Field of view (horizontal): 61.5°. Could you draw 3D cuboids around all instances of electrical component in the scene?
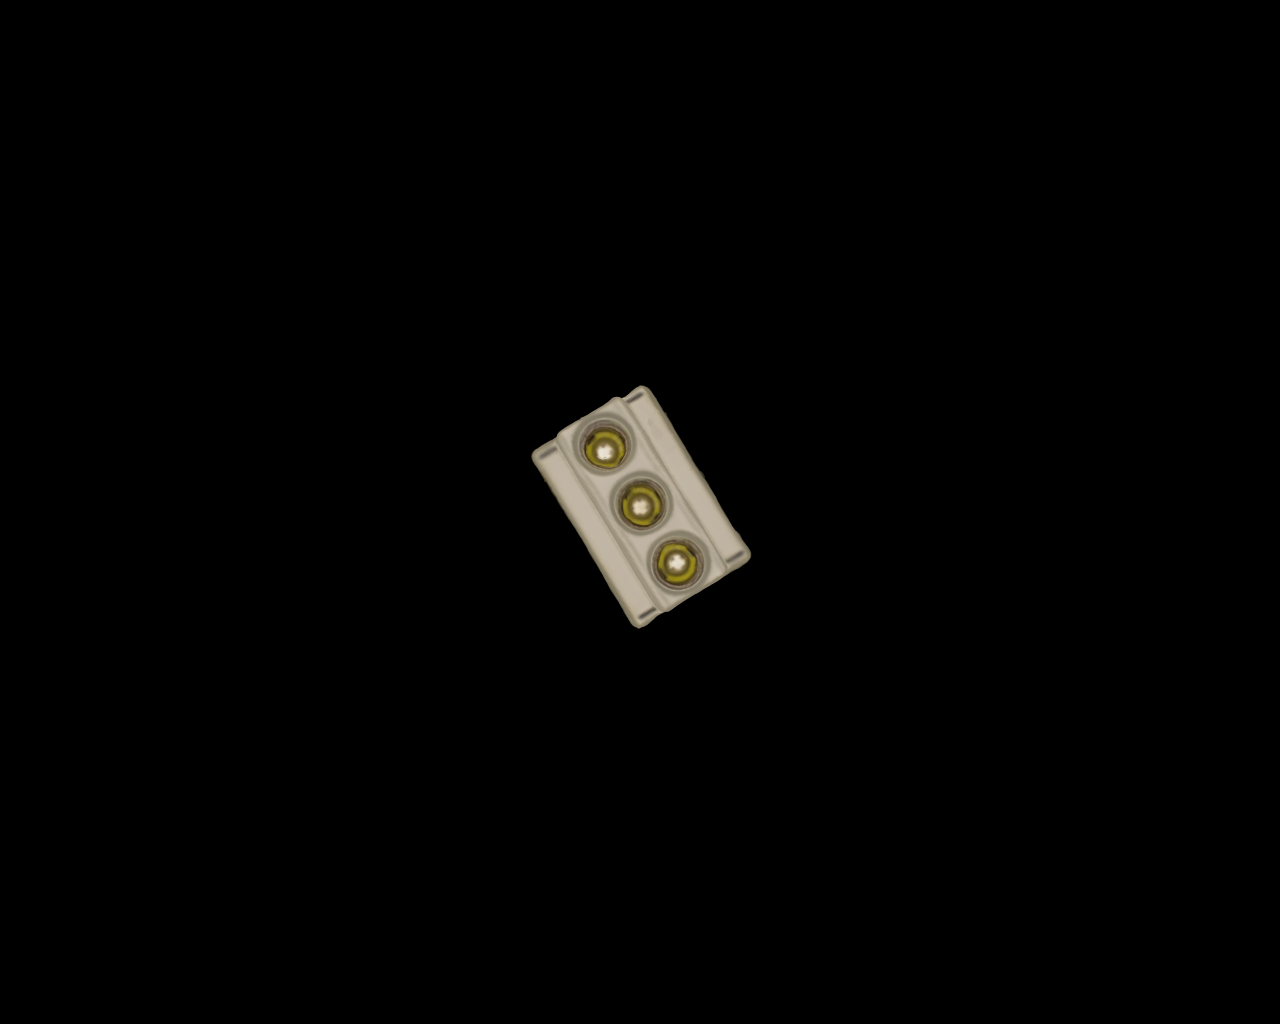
[{"bbox_3d":[0.001,-0.003,0.650,0.079,0.121,0.063,-32,-4,-2],"label":"electrical component"}]
